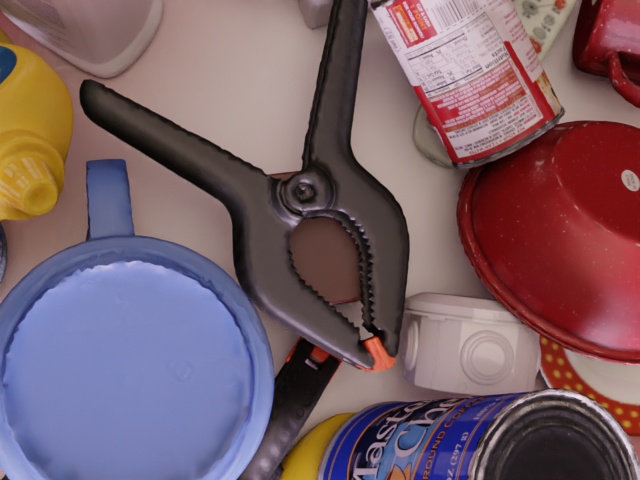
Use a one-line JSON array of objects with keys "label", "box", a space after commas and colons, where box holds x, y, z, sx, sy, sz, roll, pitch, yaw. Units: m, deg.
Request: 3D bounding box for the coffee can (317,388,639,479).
[{"label": "coffee can", "box": [0.074, 0.129, 0.531, 0.102, 0.141, 0.103, 6, 77, -27]}]

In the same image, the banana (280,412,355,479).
[{"label": "banana", "box": [-0.005, 0.176, 0.582, 0.070, 0.037, 0.197, 13, 73, 13]}]

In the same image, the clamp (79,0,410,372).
[{"label": "clamp", "box": [-0.005, -0.032, 0.564, 0.164, 0.036, 0.210, -32, 88, -11]}]

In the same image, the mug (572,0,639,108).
[{"label": "mug", "box": [0.194, -0.119, 0.612, 0.081, 0.093, 0.117, 14, 61, 2]}]

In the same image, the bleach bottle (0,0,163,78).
[{"label": "bleach bottle", "box": [-0.135, -0.155, 0.512, 0.102, 0.251, 0.068, 33, 82, -1]}]

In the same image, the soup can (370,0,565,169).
[{"label": "soup can", "box": [0.079, -0.098, 0.575, 0.068, 0.068, 0.102, -32, 103, -7]}]

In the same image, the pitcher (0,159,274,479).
[{"label": "pitcher", "box": [-0.092, 0.050, 0.497, 0.149, 0.243, 0.145, 41, 79, -5]}]

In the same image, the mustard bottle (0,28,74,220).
[{"label": "mustard bottle", "box": [-0.176, -0.058, 0.539, 0.096, 0.058, 0.192, -45, 44, -7]}]

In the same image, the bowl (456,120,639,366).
[{"label": "bowl", "box": [0.159, -0.014, 0.579, 0.162, 0.055, 0.162, 9, 49, -10]}]

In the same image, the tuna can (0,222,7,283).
[{"label": "tuna can", "box": [-0.220, 0.007, 0.597, 0.086, 0.034, 0.086, 0, 84, -4]}]

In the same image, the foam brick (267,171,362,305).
[{"label": "foam brick", "box": [-0.004, 0.001, 0.607, 0.053, 0.051, 0.078, -8, 85, -7]}]

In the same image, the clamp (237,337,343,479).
[{"label": "clamp", "box": [-0.046, 0.131, 0.577, 0.039, 0.120, 0.171, 39, 61, -4]}]
